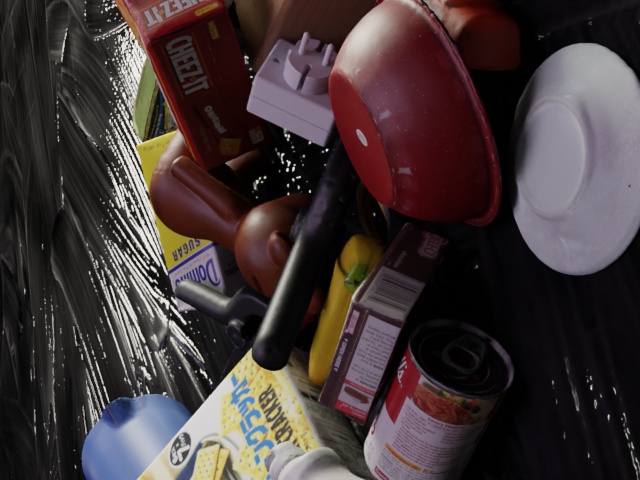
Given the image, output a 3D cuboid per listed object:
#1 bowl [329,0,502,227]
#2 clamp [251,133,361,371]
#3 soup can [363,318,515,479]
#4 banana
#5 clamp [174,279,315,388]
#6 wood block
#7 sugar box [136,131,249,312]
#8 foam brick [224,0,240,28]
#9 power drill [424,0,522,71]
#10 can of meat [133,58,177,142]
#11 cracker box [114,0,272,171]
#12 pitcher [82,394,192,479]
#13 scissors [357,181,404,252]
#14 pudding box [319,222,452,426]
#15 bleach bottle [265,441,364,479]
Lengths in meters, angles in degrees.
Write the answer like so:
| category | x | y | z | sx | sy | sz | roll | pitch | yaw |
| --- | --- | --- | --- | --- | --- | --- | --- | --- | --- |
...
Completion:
| category | x | y | z | sx | sy | sz | roll | pitch | yaw |
| --- | --- | --- | --- | --- | --- | --- | --- | --- | --- |
| bowl | 0.049 | -0.073 | 0.665 | 0.162 | 0.055 | 0.162 | 62 | 168 | 22 |
| clamp | -0.005 | 0.001 | 0.774 | 0.165 | 0.036 | 0.210 | 124 | 168 | -78 |
| soup can | 0.073 | 0.109 | 0.676 | 0.068 | 0.068 | 0.102 | -117 | 36 | -44 |
| banana | 0.019 | 0.046 | 0.794 | 0.037 | 0.069 | 0.198 | 32 | 153 | 11 |
| clamp | -0.072 | 0.074 | 0.978 | 0.172 | 0.039 | 0.120 | -30 | 94 | 49 |
| wood block | 0.014 | -0.219 | 0.777 | 0.206 | 0.090 | 0.091 | 123 | 140 | -50 |
| sugar box | -0.123 | -0.019 | 1.055 | 0.094 | 0.048 | 0.176 | -11 | 92 | 50 |
| foam brick | -0.045 | -0.216 | 0.918 | 0.051 | 0.078 | 0.053 | 138 | 129 | -60 |
| power drill | 0.110 | -0.197 | 0.614 | 0.184 | 0.057 | 0.188 | -122 | 42 | -49 |
| can of meat | -0.146 | -0.149 | 1.124 | 0.057 | 0.083 | 0.102 | -115 | 34 | -42 |
| cracker box | -0.124 | -0.186 | 0.869 | 0.214 | 0.072 | 0.164 | 61 | 175 | 33 |
| pitcher | -0.142 | 0.275 | 1.090 | 0.243 | 0.149 | 0.145 | 35 | 107 | 57 |
| scissors | 0.037 | -0.083 | 0.815 | 0.096 | 0.016 | 0.202 | -54 | 43 | 49 |
| pudding box | 0.044 | 0.053 | 0.703 | 0.113 | 0.039 | 0.090 | -48 | -21 | -54 |
| bleach bottle | 0.043 | 0.205 | 0.683 | 0.251 | 0.067 | 0.103 | 38 | 127 | 45 |
